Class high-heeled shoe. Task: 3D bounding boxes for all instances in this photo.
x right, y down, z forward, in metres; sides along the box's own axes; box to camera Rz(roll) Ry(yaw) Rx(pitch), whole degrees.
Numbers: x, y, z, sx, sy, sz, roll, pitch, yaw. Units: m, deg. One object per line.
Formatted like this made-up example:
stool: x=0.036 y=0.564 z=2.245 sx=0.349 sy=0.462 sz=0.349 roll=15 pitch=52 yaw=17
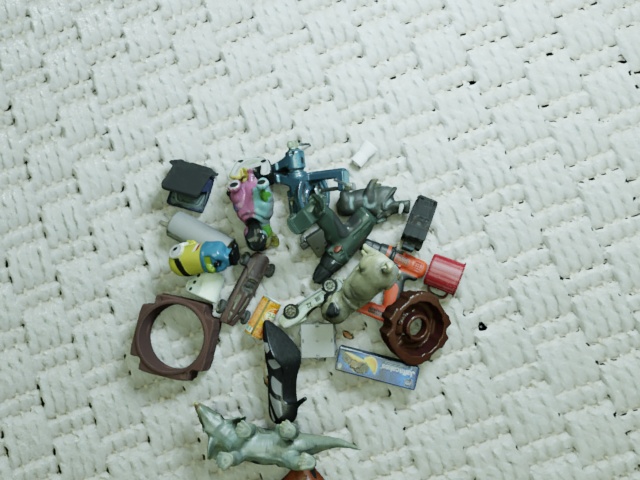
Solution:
high-heeled shoe: x=-0.112 y=0.333 z=1.341 sx=0.145 sy=0.086 sz=0.249 roll=-40 pitch=67 yaw=38

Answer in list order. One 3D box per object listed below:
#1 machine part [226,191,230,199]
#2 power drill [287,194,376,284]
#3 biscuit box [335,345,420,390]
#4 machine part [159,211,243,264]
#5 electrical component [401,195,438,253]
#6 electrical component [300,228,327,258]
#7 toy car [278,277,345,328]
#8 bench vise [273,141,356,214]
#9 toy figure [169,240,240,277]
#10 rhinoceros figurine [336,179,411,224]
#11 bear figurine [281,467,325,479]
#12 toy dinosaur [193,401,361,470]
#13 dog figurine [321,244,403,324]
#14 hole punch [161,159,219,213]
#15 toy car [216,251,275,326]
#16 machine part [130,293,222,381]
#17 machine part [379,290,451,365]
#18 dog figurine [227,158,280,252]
machine part: x=-0.189 y=-0.152 z=1.433 sx=0.084 sy=0.039 sz=0.139 roll=43 pitch=86 yaw=1
power drill: x=0.015 y=-0.005 z=1.303 sx=0.232 sy=0.207 sz=0.086 roll=-45 pitch=38 yaw=10
biscuit box: x=0.141 y=0.313 z=1.327 sx=0.203 sy=0.063 sz=0.059 roll=13 pitch=85 yaw=7
machine part: x=-0.310 y=-0.007 z=1.403 sx=0.243 sy=0.079 sz=0.079 roll=27 pitch=86 yaw=9
electrical component: x=0.243 y=-0.035 z=1.338 sx=0.058 sy=0.115 sz=0.134 roll=21 pitch=83 yaw=9
electrical component: x=-0.004 y=-0.003 z=1.394 sx=0.102 sy=0.045 sz=0.078 roll=-39 pitch=109 yaw=2
toy car: x=-0.016 y=0.157 z=1.356 sx=0.202 sy=0.073 sz=0.056 roll=-33 pitch=78 yaw=0
bench vise: x=-0.012 y=-0.149 z=1.351 sx=0.241 sy=0.129 sz=0.223 roll=-1 pitch=89 yaw=41
toy figure: x=-0.288 y=0.047 z=1.325 sx=0.180 sy=0.082 sz=0.089 roll=-1 pitch=96 yaw=11
rhinoceros figurine: x=0.136 y=-0.097 z=1.377 sx=0.190 sy=0.073 sz=0.112 roll=0 pitch=81 yaw=5
bear figurine: x=-0.083 y=0.622 z=1.278 sx=0.196 sy=0.120 sz=0.132 roll=-38 pitch=85 yaw=1
toy dinosaur: x=-0.116 y=0.482 z=1.273 sx=0.405 sy=0.192 sz=0.131 roll=10 pitch=76 yaw=0
dog figurine: x=0.088 y=0.119 z=1.243 sx=0.121 sy=0.172 sz=0.190 roll=40 pitch=79 yaw=8
hole punch: x=-0.347 y=-0.142 z=1.430 sx=0.142 sy=0.092 sz=0.116 roll=14 pitch=54 yaw=9
toy car: x=-0.190 y=0.125 z=1.372 sx=0.089 sy=0.053 sz=0.202 roll=30 pitch=83 yaw=-25
machine part: x=-0.366 y=0.246 z=1.370 sx=0.202 sy=0.087 sz=0.201 roll=12 pitch=84 yaw=8
machine part: x=0.229 y=0.209 z=1.302 sx=0.179 sy=0.056 sz=0.179 roll=-2 pitch=96 yaw=-21
dog figurine: x=-0.161 y=-0.078 z=1.372 sx=0.109 sy=0.218 sz=0.192 roll=-5 pitch=38 yaw=4
